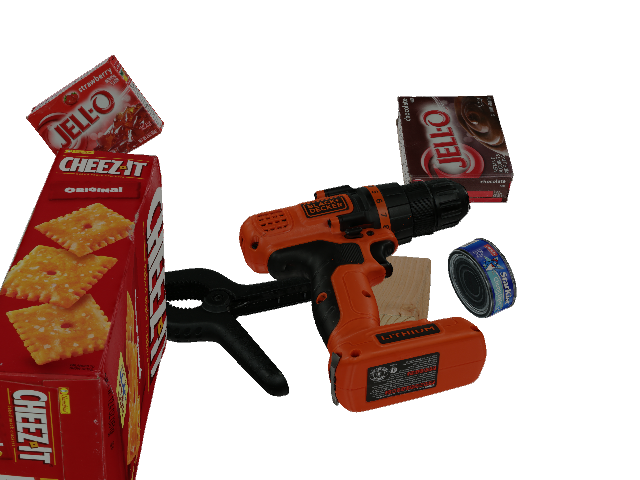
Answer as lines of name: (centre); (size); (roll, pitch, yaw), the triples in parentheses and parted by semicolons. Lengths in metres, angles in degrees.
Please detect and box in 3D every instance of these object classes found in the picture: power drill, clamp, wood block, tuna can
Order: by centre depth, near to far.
power drill: (0.049, 0.029, 0.774); (0.184, 0.057, 0.188); (-14, 41, -11)
clamp: (-0.094, 0.074, 1.014); (0.210, 0.036, 0.164); (7, 37, 12)
tuna can: (0.179, 0.042, 1.190); (0.033, 0.086, 0.086); (-23, 8, -20)
wood block: (0.088, 0.096, 1.384); (0.091, 0.090, 0.206); (5, 20, 9)

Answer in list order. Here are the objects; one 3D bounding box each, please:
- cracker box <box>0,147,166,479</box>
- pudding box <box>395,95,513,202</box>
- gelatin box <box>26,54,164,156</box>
cracker box: (-0.135, 0.069, 0.618); (0.072, 0.164, 0.213); (4, 34, -2)
pudding box: (0.116, -0.082, 0.953); (0.090, 0.039, 0.113); (-1, 44, -4)
gelatin box: (-0.188, -0.100, 0.893); (0.089, 0.073, 0.030); (-31, 20, 11)
